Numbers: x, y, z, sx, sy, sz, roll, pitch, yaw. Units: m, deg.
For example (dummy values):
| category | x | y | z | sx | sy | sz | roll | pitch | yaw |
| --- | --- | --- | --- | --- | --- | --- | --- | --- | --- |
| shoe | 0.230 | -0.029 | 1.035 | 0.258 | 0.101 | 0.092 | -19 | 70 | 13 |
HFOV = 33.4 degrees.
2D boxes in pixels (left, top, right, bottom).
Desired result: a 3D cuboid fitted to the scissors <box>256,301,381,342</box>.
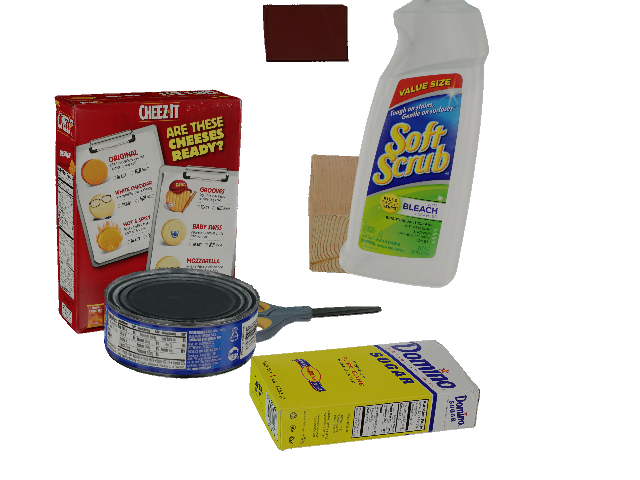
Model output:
| category | x | y | z | sx | sy | sz | roll | pitch | yaw |
| --- | --- | --- | --- | --- | --- | --- | --- | --- | --- |
| scissors | -0.026 | 0.091 | 1.196 | 0.201 | 0.016 | 0.096 | 4 | 24 | -5 |

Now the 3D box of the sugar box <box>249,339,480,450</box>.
| category | x | y | z | sx | sy | sz | roll | pitch | yaw |
| --- | --- | --- | --- | --- | --- | --- | --- | --- | --- |
| sugar box | 0.036 | 0.128 | 0.906 | 0.176 | 0.048 | 0.093 | -6 | 25 | -18 |

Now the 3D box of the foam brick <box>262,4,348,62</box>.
| category | x | y | z | sx | sy | sz | roll | pitch | yaw |
| --- | --- | --- | --- | --- | --- | --- | --- | --- | --- |
| foam brick | -0.014 | -0.194 | 1.000 | 0.078 | 0.051 | 0.053 | -1 | 15 | -4 |

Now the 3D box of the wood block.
| category | x | y | z | sx | sy | sz | roll | pitch | yaw |
| --- | --- | --- | --- | --- | --- | --- | --- | --- | --- |
| wood block | 0.030 | -0.041 | 1.529 | 0.091 | 0.090 | 0.206 | 3 | 28 | -3 |

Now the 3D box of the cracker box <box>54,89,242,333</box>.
| category | x | y | z | sx | sy | sz | roll | pitch | yaw |
| --- | --- | --- | --- | --- | --- | --- | --- | --- | --- |
| cracker box | -0.163 | -0.031 | 1.009 | 0.163 | 0.214 | 0.072 | -7 | 19 | -30 |

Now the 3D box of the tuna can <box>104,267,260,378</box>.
| category | x | y | z | sx | sy | sz | roll | pitch | yaw |
| --- | --- | --- | --- | --- | --- | --- | --- | --- | --- |
| tuna can | -0.077 | 0.045 | 0.594 | 0.086 | 0.034 | 0.086 | 4 | 17 | -2 |

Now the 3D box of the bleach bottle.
| category | x | y | z | sx | sy | sz | roll | pitch | yaw |
| --- | --- | --- | --- | --- | --- | --- | --- | --- | --- |
| bleach bottle | 0.076 | -0.091 | 0.855 | 0.103 | 0.251 | 0.068 | 10 | 22 | 13 |
